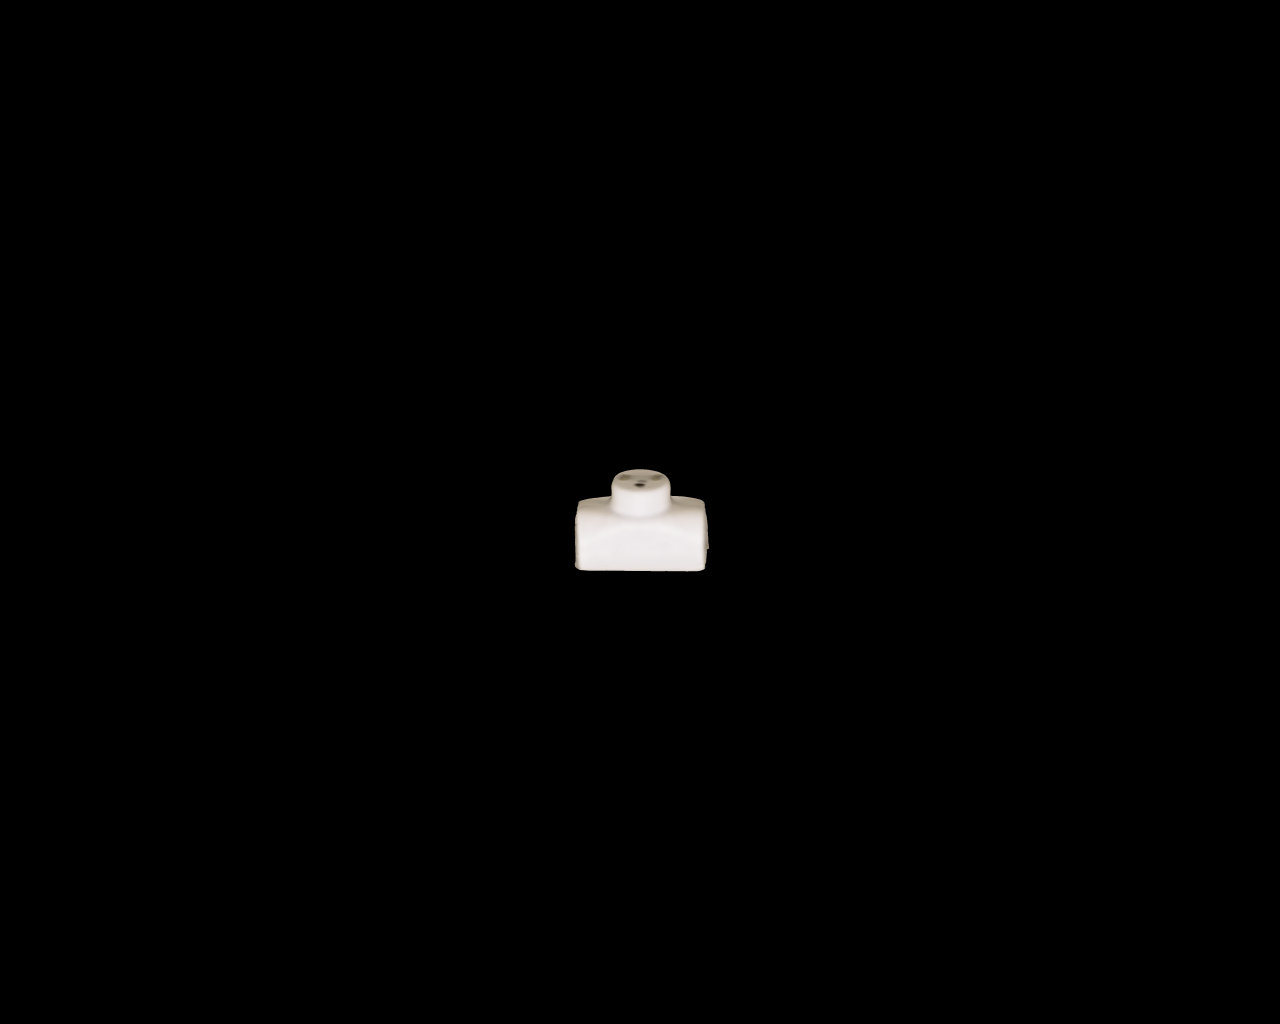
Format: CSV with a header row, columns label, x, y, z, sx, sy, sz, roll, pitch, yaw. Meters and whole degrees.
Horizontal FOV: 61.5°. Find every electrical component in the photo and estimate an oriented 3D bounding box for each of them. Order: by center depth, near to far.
label,x,y,z,sx,sy,sz,roll,pitch,yaw
electrical component,0.001,-0.003,0.650,0.077,0.079,0.044,0,21,0
